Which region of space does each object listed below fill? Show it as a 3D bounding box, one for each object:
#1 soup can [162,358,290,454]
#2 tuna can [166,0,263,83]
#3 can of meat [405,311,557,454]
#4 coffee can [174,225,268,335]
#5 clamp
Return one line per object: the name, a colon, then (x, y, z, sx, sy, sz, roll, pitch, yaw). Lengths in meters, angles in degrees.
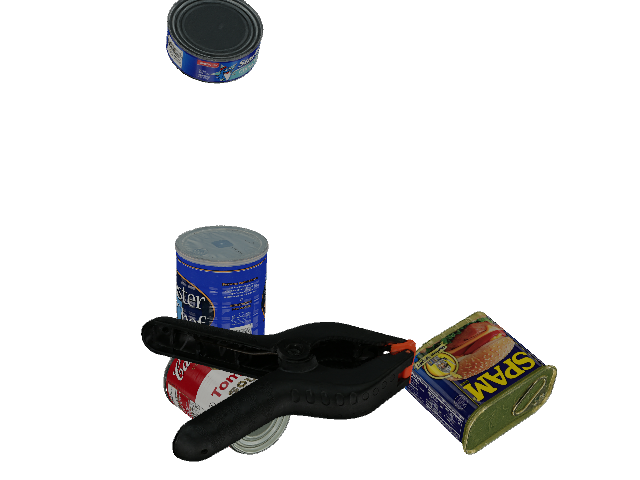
soup can: (-0.081, 0.134, 0.921, 0.068, 0.068, 0.102, 0, 16, -40)
tuna can: (-0.096, -0.183, 0.962, 0.086, 0.086, 0.034, 0, -34, -12)
can of meat: (0.131, 0.116, 0.892, 0.101, 0.057, 0.084, -27, 50, -28)
coffee can: (-0.111, 0.066, 1.198, 0.103, 0.140, 0.103, 2, 22, -1)
clamp: (-0.021, 0.087, 0.643, 0.171, 0.039, 0.120, -1, 37, -9)
